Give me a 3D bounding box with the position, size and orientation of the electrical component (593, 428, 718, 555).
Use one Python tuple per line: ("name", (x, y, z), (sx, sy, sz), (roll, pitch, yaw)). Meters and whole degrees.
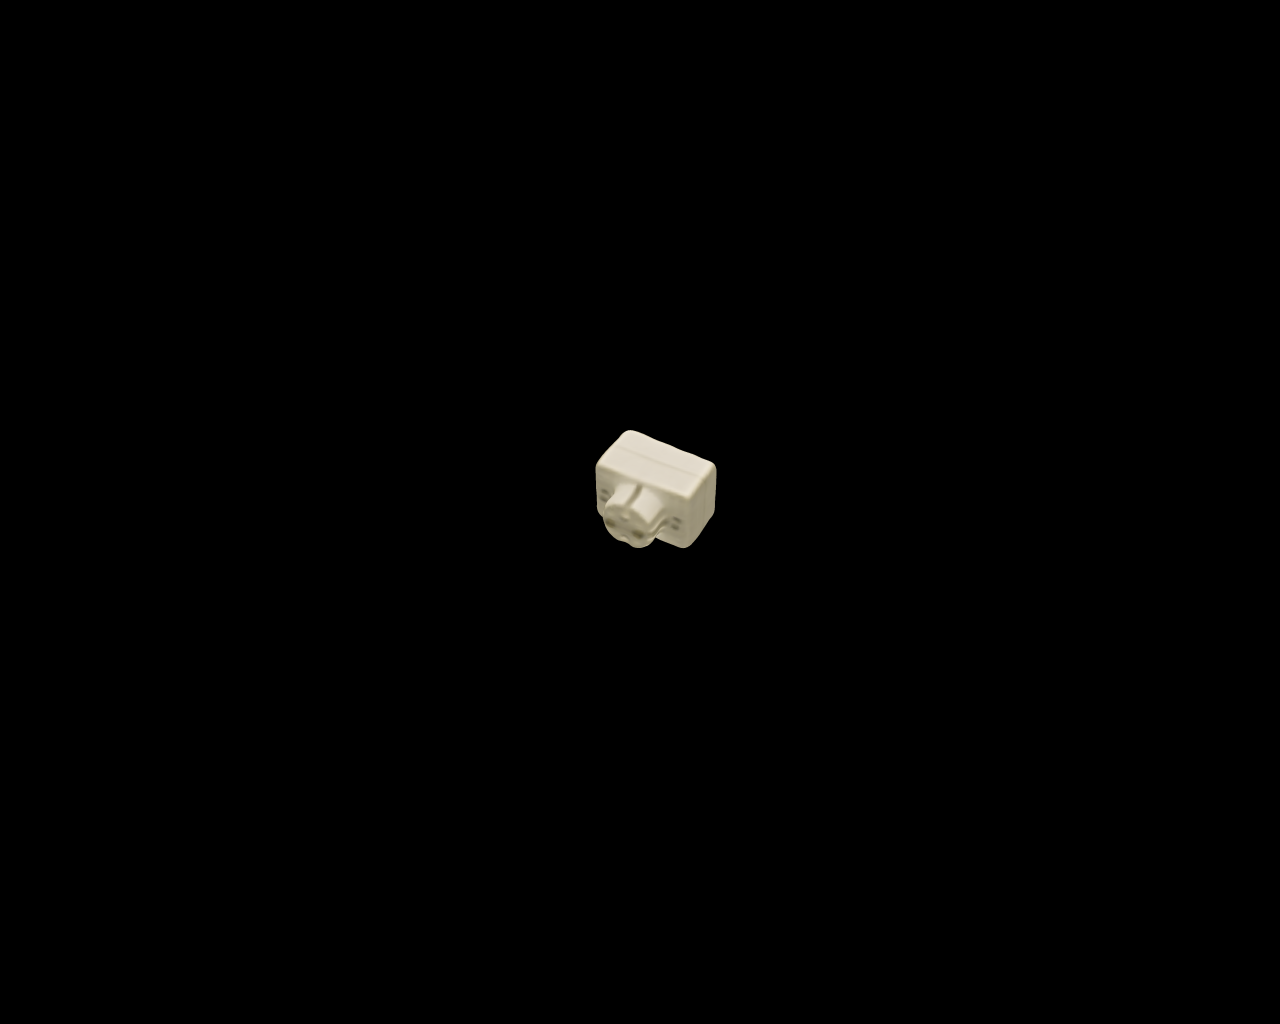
("electrical component", (0.001, -0.003, 0.650), (0.066, 0.047, 0.077), (22, 49, 21))
